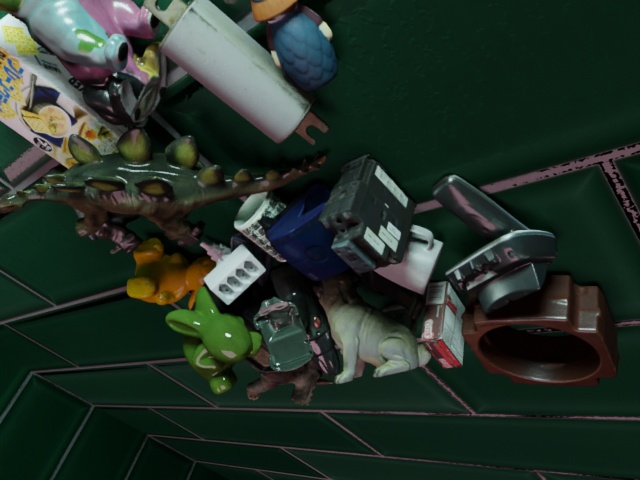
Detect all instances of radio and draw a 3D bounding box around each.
[{"bbox_3d":[-0.121,0.167,1.015,0.131,0.073,0.229,-12,135,38],"label":"radio"}]

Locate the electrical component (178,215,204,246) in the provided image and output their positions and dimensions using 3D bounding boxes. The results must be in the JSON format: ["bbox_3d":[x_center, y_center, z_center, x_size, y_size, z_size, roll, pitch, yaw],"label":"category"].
[{"bbox_3d":[-0.251,-0.018,0.985,0.063,0.021,0.094,36,145,-20],"label":"electrical component"}]

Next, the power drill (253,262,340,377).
[{"bbox_3d":[-0.029,0.151,0.905,0.086,0.207,0.232,-22,90,17],"label":"power drill"}]

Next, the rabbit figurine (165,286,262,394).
[{"bbox_3d":[-0.158,0.150,0.859,0.159,0.121,0.170,50,153,-3],"label":"rabbit figurine"}]

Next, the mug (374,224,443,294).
[{"bbox_3d":[0.118,0.018,0.785,0.107,0.081,0.109,19,146,15],"label":"mug"}]

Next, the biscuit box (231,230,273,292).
[{"bbox_3d":[-0.120,0.038,0.957,0.063,0.059,0.202,18,146,2],"label":"biscuit box"}]

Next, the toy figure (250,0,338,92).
[{"bbox_3d":[-0.036,-0.226,0.549,0.154,0.064,0.058,55,171,-33],"label":"toy figure"}]

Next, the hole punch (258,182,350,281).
[{"bbox_3d":[-0.002,-0.002,0.764,0.116,0.092,0.142,-44,122,8],"label":"hole punch"}]

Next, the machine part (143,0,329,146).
[{"bbox_3d":[-0.091,-0.190,0.611,0.243,0.079,0.079,35,144,-21],"label":"machine part"}]

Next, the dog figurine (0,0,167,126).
[{"bbox_3d":[-0.299,-0.245,0.628,0.219,0.108,0.191,24,149,4],"label":"dog figurine"}]

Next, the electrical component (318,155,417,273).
[{"bbox_3d":[0.062,-0.027,0.702,0.058,0.134,0.114,-20,126,44],"label":"electrical component"}]

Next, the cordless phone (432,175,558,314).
[{"bbox_3d":[0.207,0.002,0.730,0.184,0.089,0.146,38,145,-5],"label":"cordless phone"}]

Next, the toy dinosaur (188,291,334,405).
[{"bbox_3d":[-0.123,0.241,1.198,0.192,0.131,0.404,-18,126,27],"label":"toy dinosaur"}]

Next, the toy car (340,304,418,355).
[{"bbox_3d":[0.104,0.171,1.005,0.056,0.073,0.202,34,144,-23],"label":"toy car"}]

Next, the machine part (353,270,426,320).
[{"bbox_3d":[0.110,0.078,0.858,0.139,0.039,0.084,34,172,46],"label":"machine part"}]

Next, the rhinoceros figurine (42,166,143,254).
[{"bbox_3d":[-0.381,-0.057,0.923,0.073,0.112,0.190,-24,117,44],"label":"rhinoceros figurine"}]

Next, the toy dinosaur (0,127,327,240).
[{"bbox_3d":[-0.228,-0.075,0.759,0.472,0.105,0.198,-6,164,-3],"label":"toy dinosaur"}]

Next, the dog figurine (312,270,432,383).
[{"bbox_3d":[0.083,0.128,0.894,0.172,0.190,0.121,-11,169,5],"label":"dog figurine"}]

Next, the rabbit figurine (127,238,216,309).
[{"bbox_3d":[-0.266,0.080,1.054,0.173,0.122,0.162,-9,142,10],"label":"rabbit figurine"}]

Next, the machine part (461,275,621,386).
[{"bbox_3d":[0.338,0.141,0.828,0.202,0.087,0.200,-7,136,38],"label":"machine part"}]
